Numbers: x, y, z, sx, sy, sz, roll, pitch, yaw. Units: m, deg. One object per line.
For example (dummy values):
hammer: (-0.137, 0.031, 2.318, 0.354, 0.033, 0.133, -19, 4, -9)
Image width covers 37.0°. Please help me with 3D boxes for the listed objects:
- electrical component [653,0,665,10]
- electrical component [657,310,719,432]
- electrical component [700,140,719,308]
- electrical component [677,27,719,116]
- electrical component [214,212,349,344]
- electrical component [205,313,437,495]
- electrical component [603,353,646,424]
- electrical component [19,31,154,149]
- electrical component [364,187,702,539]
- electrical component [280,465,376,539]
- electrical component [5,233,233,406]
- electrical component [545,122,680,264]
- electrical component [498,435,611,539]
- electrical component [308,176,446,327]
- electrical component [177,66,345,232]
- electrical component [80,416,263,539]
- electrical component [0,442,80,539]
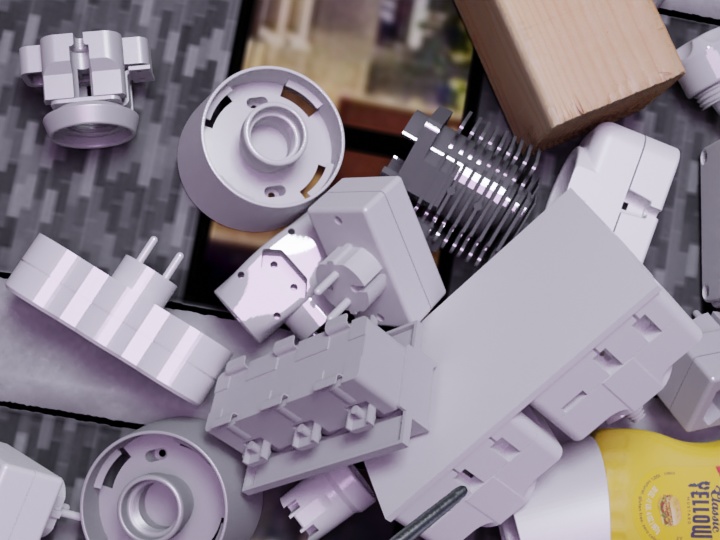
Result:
electrical component: (0.191, -0.199, 0.708, 0.043, 0.043, 0.062, 41, 80, 2)
electrical component: (0.223, 0.052, 0.672, 0.083, 0.047, 0.075, -8, 42, -22)
electrical component: (0.257, -0.034, 0.659, 0.056, 0.108, 0.108, 2, 82, -6)
electrical component: (0.233, -0.123, 0.701, 0.043, 0.043, 0.062, -27, 87, -7)
electrical component: (-0.035, 0.018, 0.664, 0.077, 0.043, 0.079, -41, 88, -8)
electrical component: (-0.025, 0.073, 0.609, 0.063, 0.121, 0.078, 39, 43, -33)
electrical component: (0.150, 0.060, 0.671, 0.043, 0.043, 0.081, -37, 87, -8)
electrical component: (-0.167, -0.109, 0.664, 0.078, 0.058, 0.057, -6, 80, -5)
electrical component: (0.086, 0.058, 0.607, 0.186, 0.105, 0.060, -43, 123, 12)
electrical component: (-0.020, 0.137, 0.652, 0.046, 0.040, 0.040, -38, 87, -1)
electrical component: (-0.136, 0.015, 0.652, 0.138, 0.052, 0.073, 32, 81, 1)
electrical component: (0.154, -0.041, 0.679, 0.059, 0.053, 0.095, 22, 82, -1)
electrical component: (0.116, 0.152, 0.631, 0.064, 0.099, 0.099, -13, 84, 1)
electrical component: (0.000, 0.000, 0.624, 0.076, 0.047, 0.083, -45, 123, -37)
electrical component: (-0.061, -0.077, 0.676, 0.099, 0.064, 0.099, 3, 79, -17)
electrical component: (-0.114, 0.139, 0.645, 0.099, 0.064, 0.099, -1, 86, 9)
electrical component: (-0.198, 0.134, 0.627, 0.076, 0.083, 0.047, 27, 79, -39)
